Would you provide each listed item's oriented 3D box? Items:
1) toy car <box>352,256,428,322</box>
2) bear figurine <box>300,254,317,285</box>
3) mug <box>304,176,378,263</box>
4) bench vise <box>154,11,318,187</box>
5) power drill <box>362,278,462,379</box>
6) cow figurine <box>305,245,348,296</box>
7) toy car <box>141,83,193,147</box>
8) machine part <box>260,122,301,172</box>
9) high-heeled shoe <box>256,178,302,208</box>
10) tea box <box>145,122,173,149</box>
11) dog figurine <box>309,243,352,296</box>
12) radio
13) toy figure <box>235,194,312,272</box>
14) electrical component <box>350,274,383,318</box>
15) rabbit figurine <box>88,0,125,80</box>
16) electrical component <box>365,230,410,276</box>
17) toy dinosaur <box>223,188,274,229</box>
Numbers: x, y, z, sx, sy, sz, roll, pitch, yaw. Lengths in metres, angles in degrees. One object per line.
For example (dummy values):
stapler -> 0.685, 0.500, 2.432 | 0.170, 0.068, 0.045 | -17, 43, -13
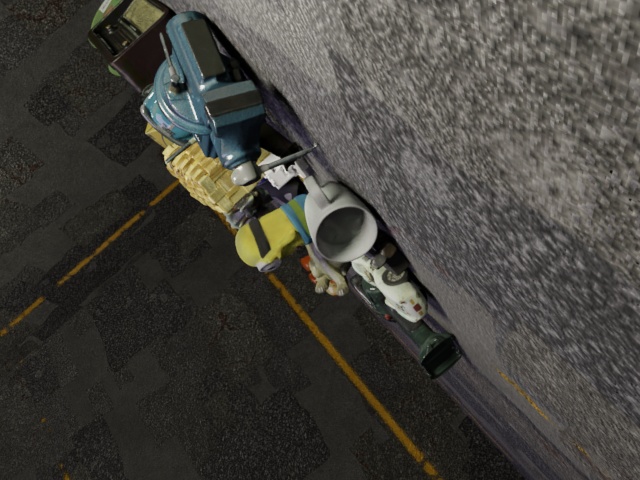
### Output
toy car -> 0.098, 0.054, 0.836 | 0.073, 0.056, 0.202 | 50, 176, -35
bear figurine -> -0.033, 0.008, 1.475 | 0.196, 0.132, 0.120 | 40, 165, 31
mug -> 0.012, -0.038, 0.690 | 0.109, 0.081, 0.107 | 44, -171, -30
bench vise -> -0.134, -0.157, 0.694 | 0.223, 0.129, 0.240 | 56, 159, 0
power drill -> 0.166, 0.151, 0.989 | 0.207, 0.086, 0.231 | 56, 180, 40
cow figurine -> 0.014, 0.036, 1.240 | 0.127, 0.085, 0.195 | 78, 171, -78
toy car -> -0.189, -0.228, 0.821 | 0.103, 0.161, 0.109 | -6, 142, 42
machine part -> -0.088, -0.153, 0.799 | 0.139, 0.084, 0.039 | 37, 140, 23
high-heeled shoe -> -0.043, -0.090, 1.202 | 0.145, 0.086, 0.248 | 6, 169, 37
tea box -> -0.299, -0.278, 1.152 | 0.068, 0.169, 0.098 | -6, 155, 31
dog figurine -> 0.001, -0.005, 1.026 | 0.190, 0.121, 0.172 | 56, 154, -16
radio -> -0.314, -0.346, 0.925 | 0.073, 0.131, 0.230 | 49, 178, -43
toy figure -> -0.053, -0.020, 0.878 | 0.089, 0.180, 0.082 | 51, 176, 19
electrical component -> 0.127, 0.120, 1.247 | 0.115, 0.058, 0.134 | 46, 176, 12
rabbit figurine -> -0.368, -0.399, 1.098 | 0.121, 0.159, 0.170 | 33, -178, 42
electrical component -> 0.078, 0.016, 0.742 | 0.078, 0.045, 0.102 | 51, 176, -22
toy dinosaur -> -0.223, -0.152, 1.520 | 0.131, 0.192, 0.405 | 53, 174, -37
